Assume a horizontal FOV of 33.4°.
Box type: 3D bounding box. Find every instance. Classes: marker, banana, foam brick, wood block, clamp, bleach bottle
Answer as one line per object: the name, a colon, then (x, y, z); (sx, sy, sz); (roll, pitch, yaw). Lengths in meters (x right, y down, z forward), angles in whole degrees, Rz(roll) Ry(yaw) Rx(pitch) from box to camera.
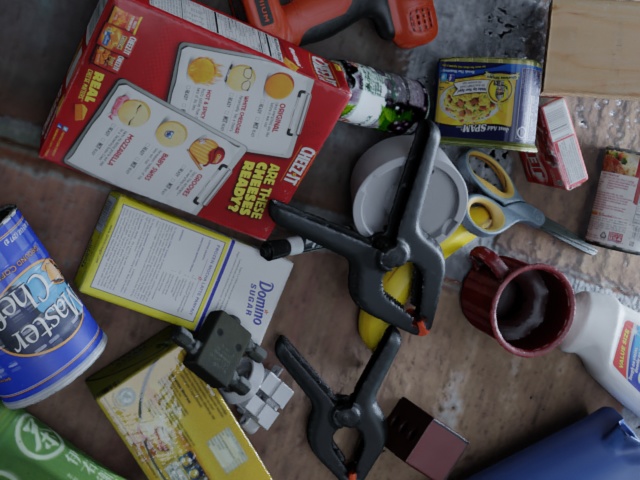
marker: (-0.007, 0.001, 0.992); (0.120, 0.020, 0.020); (-12, 104, -39)
banana: (0.095, 0.034, 1.050); (0.198, 0.037, 0.069); (-53, 136, -1)
foam brick: (0.100, 0.198, 1.056); (0.051, 0.078, 0.053); (35, 85, -20)
wood block: (0.319, -0.177, 1.011); (0.206, 0.090, 0.090); (6, 97, 9)
clamp: (0.033, 0.159, 1.036); (0.120, 0.039, 0.171); (-12, 109, 10)
clamp: (0.050, 0.009, 0.965); (0.164, 0.036, 0.210); (-22, 123, -8)
bleach bottle: (0.333, 0.134, 1.133); (0.250, 0.068, 0.102); (31, 88, -19)

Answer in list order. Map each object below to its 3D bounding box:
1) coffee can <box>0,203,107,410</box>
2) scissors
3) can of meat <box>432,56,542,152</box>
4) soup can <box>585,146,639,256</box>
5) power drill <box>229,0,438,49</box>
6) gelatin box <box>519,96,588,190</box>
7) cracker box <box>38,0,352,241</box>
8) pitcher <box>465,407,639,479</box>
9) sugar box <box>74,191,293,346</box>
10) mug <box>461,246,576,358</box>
coffee can: (-0.259, 0.055, 0.894); (0.102, 0.103, 0.140); (-34, 108, -11)
scissors: (0.204, -0.012, 1.069); (0.201, 0.016, 0.096); (40, 56, -21)
can of meat: (0.156, -0.128, 1.007); (0.057, 0.102, 0.084); (-4, 100, -57)
soup can: (0.316, -0.040, 1.093); (0.068, 0.069, 0.102); (10, 97, -20)
power drill: (0.008, -0.247, 0.957); (0.187, 0.057, 0.184); (-18, 102, -14)
gelatin box: (0.221, -0.096, 1.047); (0.030, 0.073, 0.089); (-24, 107, -14)
cracker box: (-0.107, -0.111, 0.905); (0.213, 0.072, 0.164); (20, 120, -22)
pitcher: (0.222, 0.283, 1.094); (0.242, 0.145, 0.149); (-21, 94, -11)
sugar box: (-0.122, 0.030, 0.968); (0.176, 0.048, 0.093); (23, 92, -25)
mug: (0.185, 0.053, 1.056); (0.093, 0.082, 0.117); (-43, 110, -8)
